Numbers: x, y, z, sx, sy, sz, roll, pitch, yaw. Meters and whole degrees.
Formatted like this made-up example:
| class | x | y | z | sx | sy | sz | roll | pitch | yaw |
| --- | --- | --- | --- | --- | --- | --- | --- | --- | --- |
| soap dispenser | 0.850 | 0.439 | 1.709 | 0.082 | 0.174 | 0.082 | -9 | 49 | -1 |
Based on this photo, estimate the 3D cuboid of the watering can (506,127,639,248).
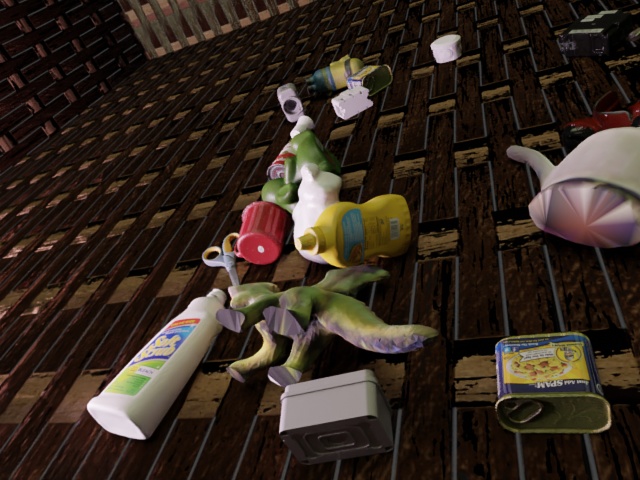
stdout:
| class | x | y | z | sx | sy | sz | roll | pitch | yaw |
| --- | --- | --- | --- | --- | --- | --- | --- | --- | --- |
| watering can | 0.377 | -0.088 | 0.738 | 0.227 | 0.102 | 0.347 | -42 | 24 | -25 |

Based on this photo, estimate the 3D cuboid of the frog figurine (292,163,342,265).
| class | x | y | z | sx | sy | sz | roll | pitch | yaw |
| --- | --- | --- | --- | --- | --- | --- | --- | --- | --- |
| frog figurine | 0.003 | -0.043 | 0.850 | 0.124 | 0.156 | 0.139 | -36 | 33 | -17 |

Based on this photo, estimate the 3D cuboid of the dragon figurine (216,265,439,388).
| class | x | y | z | sx | sy | sz | roll | pitch | yaw |
| --- | --- | --- | --- | --- | --- | --- | --- | --- | --- |
| dragon figurine | 0.008 | 0.082 | 0.695 | 0.408 | 0.121 | 0.247 | -7 | 19 | 36 |
